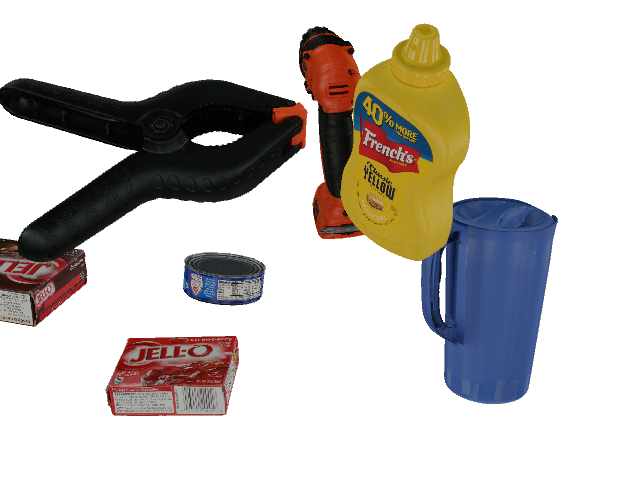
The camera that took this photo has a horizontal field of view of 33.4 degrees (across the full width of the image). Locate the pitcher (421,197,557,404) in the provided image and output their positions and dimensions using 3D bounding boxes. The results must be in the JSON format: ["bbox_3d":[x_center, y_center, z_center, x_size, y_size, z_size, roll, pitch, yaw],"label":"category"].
[{"bbox_3d":[0.205,0.076,1.321,0.149,0.243,0.144,7,20,14],"label":"pitcher"}]

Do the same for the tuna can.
[{"bbox_3d":[-0.102,0.040,1.128,0.086,0.034,0.086,6,14,-2],"label":"tuna can"}]

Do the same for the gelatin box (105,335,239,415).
[{"bbox_3d":[-0.111,0.102,0.812,0.089,0.030,0.073,-1,24,5],"label":"gelatin box"}]

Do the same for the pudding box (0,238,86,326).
[{"bbox_3d":[-0.274,0.034,0.929,0.114,0.039,0.090,5,23,17],"label":"pudding box"}]

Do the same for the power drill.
[{"bbox_3d":[0.011,-0.109,1.054,0.057,0.188,0.184,-8,24,-1],"label":"power drill"}]

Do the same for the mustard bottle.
[{"bbox_3d":[0.065,-0.077,0.791,0.058,0.192,0.096,-31,57,-29],"label":"mustard bottle"}]

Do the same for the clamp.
[{"bbox_3d":[-0.096,-0.058,0.591,0.171,0.120,0.039,-16,-27,-18],"label":"clamp"}]
